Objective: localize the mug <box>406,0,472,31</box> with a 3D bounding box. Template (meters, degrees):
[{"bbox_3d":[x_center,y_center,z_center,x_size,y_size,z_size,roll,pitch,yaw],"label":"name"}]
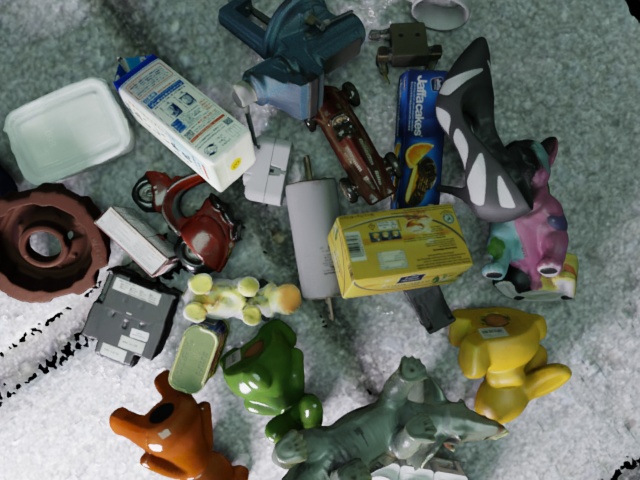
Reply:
[{"bbox_3d":[0.171,-0.373,0.775,0.110,0.080,0.107,15,80,5],"label":"mug"}]

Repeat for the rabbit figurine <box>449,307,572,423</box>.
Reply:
[{"bbox_3d":[0.270,0.188,0.789,0.162,0.122,0.173,-7,106,-9],"label":"rabbit figurine"}]

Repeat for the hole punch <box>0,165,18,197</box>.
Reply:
[{"bbox_3d":[-0.498,-0.102,0.761,0.142,0.116,0.092,39,99,0],"label":"hole punch"}]

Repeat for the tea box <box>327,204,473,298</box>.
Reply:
[{"bbox_3d":[0.105,0.014,0.723,0.170,0.068,0.098,-5,65,-16],"label":"tea box"}]

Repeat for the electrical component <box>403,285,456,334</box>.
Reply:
[{"bbox_3d":[0.149,0.071,0.788,0.048,0.075,0.119,-28,96,1],"label":"electrical component"}]

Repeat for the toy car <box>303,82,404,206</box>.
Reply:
[{"bbox_3d":[0.042,-0.141,0.761,0.089,0.053,0.202,-26,66,1],"label":"toy car"}]

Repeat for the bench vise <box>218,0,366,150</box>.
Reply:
[{"bbox_3d":[-0.066,-0.272,0.747,0.223,0.128,0.241,-43,68,-11],"label":"bench vise"}]

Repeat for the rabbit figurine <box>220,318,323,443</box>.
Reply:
[{"bbox_3d":[-0.045,0.219,0.770,0.121,0.159,0.170,-39,107,-8],"label":"rabbit figurine"}]

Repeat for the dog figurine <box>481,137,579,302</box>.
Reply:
[{"bbox_3d":[0.303,-0.037,0.771,0.109,0.191,0.219,-7,64,36],"label":"dog figurine"}]

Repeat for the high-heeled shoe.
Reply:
[{"bbox_3d":[0.227,-0.148,0.697,0.086,0.145,0.248,8,94,-42],"label":"high-heeled shoe"}]

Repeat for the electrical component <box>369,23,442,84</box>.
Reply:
[{"bbox_3d":[0.127,-0.276,0.793,0.102,0.045,0.078,-8,67,-2],"label":"electrical component"}]

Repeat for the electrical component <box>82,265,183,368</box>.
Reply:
[{"bbox_3d":[-0.281,0.118,0.800,0.115,0.058,0.134,23,92,1],"label":"electrical component"}]

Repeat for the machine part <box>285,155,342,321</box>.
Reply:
[{"bbox_3d":[-0.002,-0.002,0.784,0.079,0.079,0.243,-8,91,0],"label":"machine part"}]

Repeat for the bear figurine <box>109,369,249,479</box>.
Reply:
[{"bbox_3d":[-0.197,0.309,0.792,0.120,0.132,0.195,-42,126,-31],"label":"bear figurine"}]

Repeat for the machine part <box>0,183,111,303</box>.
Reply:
[{"bbox_3d":[-0.391,0.003,0.770,0.179,0.056,0.179,-4,114,-9],"label":"machine part"}]

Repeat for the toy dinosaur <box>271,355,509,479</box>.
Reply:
[{"bbox_3d":[0.049,0.278,0.711,0.405,0.192,0.131,-19,55,-16],"label":"toy dinosaur"}]

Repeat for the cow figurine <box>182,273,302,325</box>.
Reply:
[{"bbox_3d":[-0.116,0.088,0.788,0.167,0.098,0.068,5,83,-17],"label":"cow figurine"}]

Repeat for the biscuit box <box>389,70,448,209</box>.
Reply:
[{"bbox_3d":[0.142,-0.139,0.775,0.063,0.059,0.202,1,98,-6],"label":"biscuit box"}]

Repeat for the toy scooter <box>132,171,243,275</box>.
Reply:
[{"bbox_3d":[-0.176,-0.046,0.787,0.135,0.075,0.184,-39,87,0],"label":"toy scooter"}]
